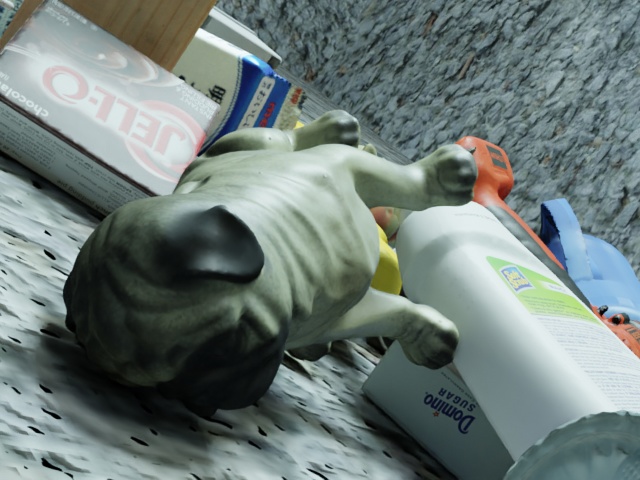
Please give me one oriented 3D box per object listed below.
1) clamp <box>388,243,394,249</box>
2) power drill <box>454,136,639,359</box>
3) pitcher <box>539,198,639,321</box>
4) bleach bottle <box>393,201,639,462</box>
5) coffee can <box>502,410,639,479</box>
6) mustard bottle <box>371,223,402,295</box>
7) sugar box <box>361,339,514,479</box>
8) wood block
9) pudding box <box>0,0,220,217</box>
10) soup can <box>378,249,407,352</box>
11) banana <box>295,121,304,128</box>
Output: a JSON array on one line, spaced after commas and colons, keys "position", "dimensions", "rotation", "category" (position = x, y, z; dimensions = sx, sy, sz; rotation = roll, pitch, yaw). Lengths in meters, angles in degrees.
[{"position": [-0.002, -0.014, 0.834], "dimensions": [0.210, 0.036, 0.164], "rotation": [30, 10, -7], "category": "clamp"}, {"position": [0.147, 0.022, 0.686], "dimensions": [0.188, 0.057, 0.184], "rotation": [52, 17, 17], "category": "power drill"}, {"position": [0.223, 0.069, 0.902], "dimensions": [0.149, 0.145, 0.242], "rotation": [35, 12, -2], "category": "pitcher"}, {"position": [0.109, 0.060, 0.494], "dimensions": [0.102, 0.068, 0.251], "rotation": [17, 29, -41], "category": "bleach bottle"}, {"position": [0.124, 0.128, 0.323], "dimensions": [0.140, 0.103, 0.103], "rotation": [32, 9, -20], "category": "coffee can"}, {"position": [-0.004, 0.000, 0.667], "dimensions": [0.096, 0.058, 0.191], "rotation": [14, 10, -4], "category": "mustard bottle"}, {"position": [0.104, 0.099, 0.594], "dimensions": [0.093, 0.048, 0.176], "rotation": [40, 9, 29], "category": "sugar box"}, {"position": [-0.108, -0.154, 0.630], "dimensions": [0.090, 0.206, 0.091], "rotation": [32, 9, -14], "category": "wood block"}, {"position": [-0.117, -0.065, 0.557], "dimensions": [0.113, 0.039, 0.090], "rotation": [31, 40, -11], "category": "pudding box"}, {"position": [0.068, 0.041, 0.700], "dimensions": [0.068, 0.068, 0.102], "rotation": [34, 8, -4], "category": "soup can"}, {"position": [-0.002, -0.068, 0.852], "dimensions": [0.069, 0.037, 0.197], "rotation": [55, 13, 2], "category": "banana"}]
